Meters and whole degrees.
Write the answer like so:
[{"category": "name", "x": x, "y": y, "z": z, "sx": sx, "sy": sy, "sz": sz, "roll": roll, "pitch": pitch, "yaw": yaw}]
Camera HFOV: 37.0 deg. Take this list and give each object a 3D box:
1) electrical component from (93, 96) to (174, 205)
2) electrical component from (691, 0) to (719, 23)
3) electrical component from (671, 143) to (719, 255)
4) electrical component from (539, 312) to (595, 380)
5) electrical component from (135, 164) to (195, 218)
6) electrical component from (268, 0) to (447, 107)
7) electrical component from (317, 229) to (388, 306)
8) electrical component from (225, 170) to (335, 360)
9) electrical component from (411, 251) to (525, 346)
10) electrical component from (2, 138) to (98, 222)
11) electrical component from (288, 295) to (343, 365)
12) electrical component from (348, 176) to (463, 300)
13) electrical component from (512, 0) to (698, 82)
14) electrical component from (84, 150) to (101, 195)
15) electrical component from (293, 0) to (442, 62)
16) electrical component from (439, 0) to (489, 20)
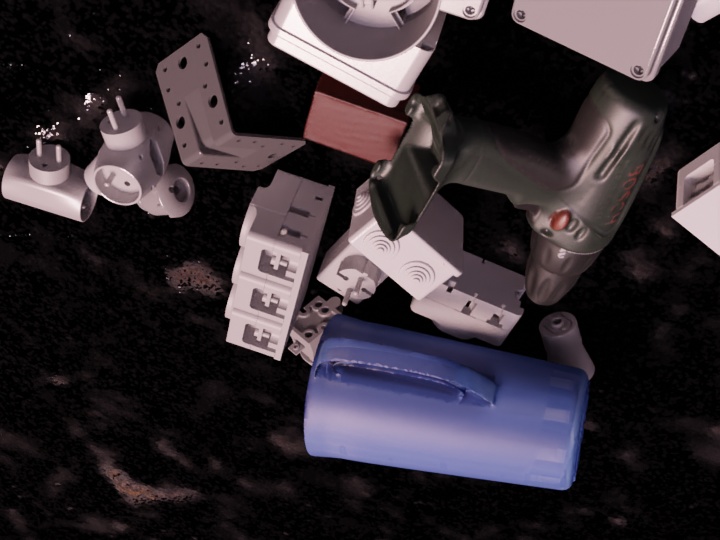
[{"category": "electrical component", "x": -0.197, "y": -0.109, "z": 0.913, "sx": 0.043, "sy": 0.077, "sz": 0.079, "roll": 3, "pitch": 134, "yaw": 17}, {"category": "electrical component", "x": 0.243, "y": -0.191, "z": 0.706, "sx": 0.044, "sy": 0.044, "sz": 0.065, "roll": 42, "pitch": 137, "yaw": -22}, {"category": "electrical component", "x": 0.343, "y": -0.034, "z": 0.814, "sx": 0.186, "sy": 0.060, "sz": 0.105, "roll": 35, "pitch": 134, "yaw": -16}, {"category": "electrical component", "x": 0.188, "y": 0.071, "z": 0.989, "sx": 0.044, "sy": 0.044, "sz": 0.065, "roll": -5, "pitch": 127, "yaw": 24}, {"category": "electrical component", "x": -0.184, "y": -0.070, "z": 0.973, "sx": 0.062, "sy": 0.048, "sz": 0.048, "roll": -1, "pitch": 134, "yaw": 33}, {"category": "electrical component", "x": -0.002, "y": -0.178, "z": 0.776, "sx": 0.113, "sy": 0.078, "sz": 0.057, "roll": 27, "pitch": 133, "yaw": -8}, {"category": "electrical component", "x": 0.000, "y": 0.000, "z": 0.956, "sx": 0.047, "sy": 0.075, "sz": 0.083, "roll": 33, "pitch": 135, "yaw": -14}, {"category": "electrical component", "x": -0.077, "y": -0.004, "z": 0.968, "sx": 0.062, "sy": 0.089, "sz": 0.150, "roll": 19, "pitch": 137, "yaw": 1}, {"category": "electrical component", "x": 0.097, "y": 0.024, "z": 0.965, "sx": 0.089, "sy": 0.050, "sz": 0.055, "roll": 23, "pitch": 137, "yaw": -4}, {"category": "electrical component", "x": -0.285, "y": -0.088, "z": 0.989, "sx": 0.077, "sy": 0.043, "sz": 0.079, "roll": 17, "pitch": 137, "yaw": 2}, {"category": "electrical component", "x": -0.039, "y": 0.064, "z": 1.050, "sx": 0.048, "sy": 0.066, "sz": 0.055, "roll": 37, "pitch": 157, "yaw": 34}, {"category": "electrical component", "x": 0.038, "y": -0.034, "z": 0.893, "sx": 0.100, "sy": 0.099, "sz": 0.048, "roll": 40, "pitch": 120, "yaw": -21}, {"category": "electrical component", "x": 0.165, "y": -0.195, "z": 0.695, "sx": 0.109, "sy": 0.056, "sz": 0.108, "roll": 31, "pitch": 140, "yaw": 19}, {"category": "electrical component", "x": -0.223, "y": -0.092, "z": 0.968, "sx": 0.040, "sy": 0.040, "sz": 0.046, "roll": 39, "pitch": 138, "yaw": -20}, {"category": "electrical component", "x": 0.008, "y": -0.192, "z": 0.684, "sx": 0.099, "sy": 0.064, "sz": 0.099, "roll": 10, "pitch": 136, "yaw": 10}, {"category": "electrical component", "x": 0.048, "y": -0.237, "z": 0.716, "sx": 0.109, "sy": 0.056, "sz": 0.108, "roll": 18, "pitch": 137, "yaw": 1}]
